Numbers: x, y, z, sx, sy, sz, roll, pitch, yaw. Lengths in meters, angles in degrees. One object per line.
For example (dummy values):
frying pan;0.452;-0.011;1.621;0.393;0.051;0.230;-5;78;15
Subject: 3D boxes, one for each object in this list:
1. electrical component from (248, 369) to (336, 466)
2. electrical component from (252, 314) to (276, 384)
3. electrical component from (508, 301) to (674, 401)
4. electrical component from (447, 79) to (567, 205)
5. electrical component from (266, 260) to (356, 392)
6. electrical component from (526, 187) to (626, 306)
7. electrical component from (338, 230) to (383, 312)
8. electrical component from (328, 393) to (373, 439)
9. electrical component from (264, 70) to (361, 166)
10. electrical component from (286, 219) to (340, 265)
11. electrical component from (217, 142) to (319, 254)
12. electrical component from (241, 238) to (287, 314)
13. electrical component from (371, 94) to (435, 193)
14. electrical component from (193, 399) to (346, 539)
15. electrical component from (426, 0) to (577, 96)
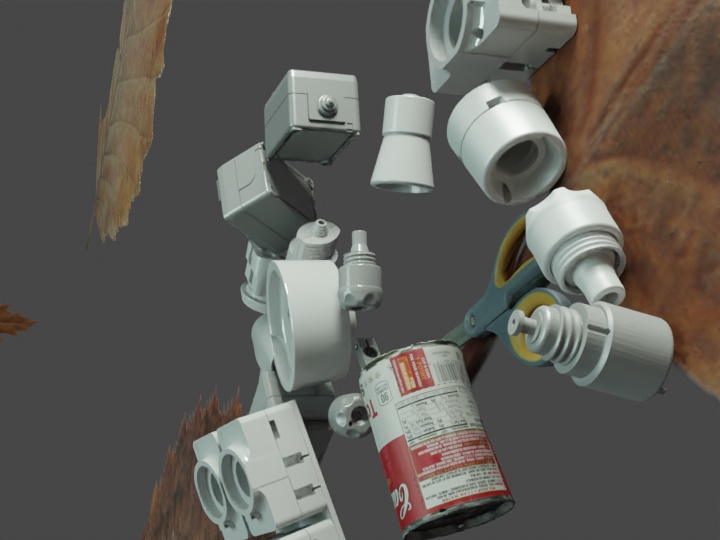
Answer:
electrical component;-0.062;0.140;0.949;0.061;0.062;0.096;-108;28;-42
electrical component;-0.074;0.089;1.013;0.077;0.044;0.079;-133;48;-62
electrical component;0.106;0.034;0.492;0.040;0.078;0.040;-164;90;-77
electrical component;0.082;-0.069;0.592;0.047;0.055;0.055;-114;32;-43
electrical component;-0.037;0.042;0.885;0.108;0.060;0.108;174;90;-75
electrical component;0.109;-0.007;0.527;0.062;0.043;0.043;-111;30;-42
electrical component;0.000;0.000;0.835;0.035;0.035;0.061;145;127;-65
electrical component;-0.009;0.115;0.850;0.061;0.035;0.035;159;112;-70
electrical component;-0.040;-0.134;0.915;0.096;0.062;0.061;144;125;-65
electrical component;-0.043;-0.009;0.938;0.043;0.043;0.081;-111;31;-47
electrical component;-0.082;-0.060;0.982;0.061;0.096;0.061;-28;53;22
electrical component;-0.082;0.006;1.024;0.078;0.058;0.057;-124;43;-58
electrical component;0.032;-0.089;0.748;0.044;0.044;0.065;176;101;-70
electrical component;-0.068;0.211;0.865;0.105;0.060;0.186;-34;74;55
electrical component;0.074;-0.139;0.615;0.089;0.056;0.050;140;129;-64
